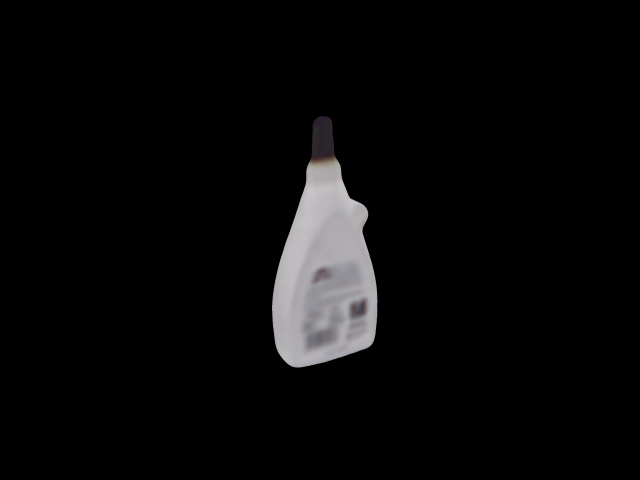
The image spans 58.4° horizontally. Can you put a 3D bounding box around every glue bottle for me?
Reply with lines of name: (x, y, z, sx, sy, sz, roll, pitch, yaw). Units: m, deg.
glue bottle: (0.004, 0.001, 0.400, 0.078, 0.173, 0.037, -10, 23, -26)
